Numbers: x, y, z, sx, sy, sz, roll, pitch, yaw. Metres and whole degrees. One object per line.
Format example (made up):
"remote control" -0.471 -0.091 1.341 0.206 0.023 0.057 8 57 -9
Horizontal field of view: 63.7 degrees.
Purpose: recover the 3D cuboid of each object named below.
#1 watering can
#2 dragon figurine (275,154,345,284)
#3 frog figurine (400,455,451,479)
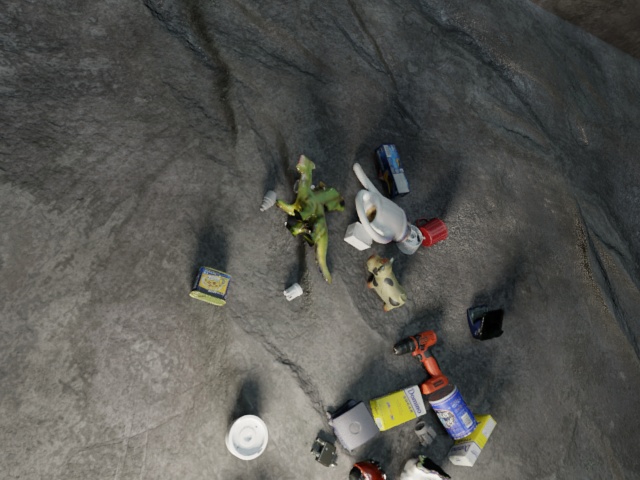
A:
"watering can" 0.211 -0.119 1.823 0.222 0.102 0.356 26 41 -31
"dragon figurine" 0.005 -0.086 1.705 0.246 0.121 0.406 -37 108 -34
"frog figurine" 0.301 0.747 1.562 0.136 0.124 0.158 23 98 -29
